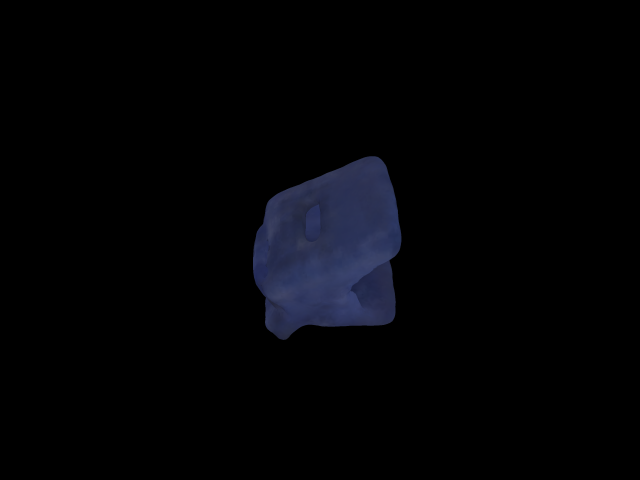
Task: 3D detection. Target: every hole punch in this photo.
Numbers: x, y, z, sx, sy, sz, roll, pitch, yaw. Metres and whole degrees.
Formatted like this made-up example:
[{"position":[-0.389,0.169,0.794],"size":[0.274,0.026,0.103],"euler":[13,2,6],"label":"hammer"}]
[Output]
[{"position":[0.004,0.001,0.400],"size":[0.101,0.091,0.108],"euler":[-2,43,-2],"label":"hole punch"}]
